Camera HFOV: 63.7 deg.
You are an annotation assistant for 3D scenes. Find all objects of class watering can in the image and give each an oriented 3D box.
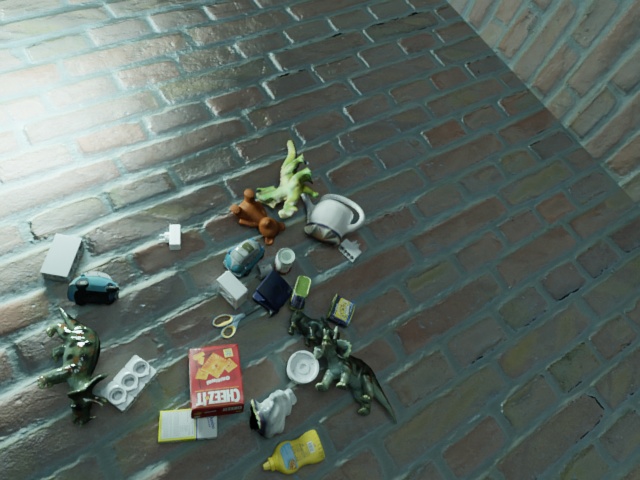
[{"bbox_3d":[0.006,-0.105,2.077,0.349,0.101,0.229,21,57,14],"label":"watering can"}]

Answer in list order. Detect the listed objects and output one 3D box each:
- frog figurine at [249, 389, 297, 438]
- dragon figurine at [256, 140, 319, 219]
[{"bbox_3d":[-0.138,0.556,1.658,0.160,0.123,0.137,-10,97,-28],"label":"frog figurine"},{"bbox_3d":[-0.152,-0.235,2.089,0.243,0.119,0.419,-25,49,-3],"label":"dragon figurine"}]
